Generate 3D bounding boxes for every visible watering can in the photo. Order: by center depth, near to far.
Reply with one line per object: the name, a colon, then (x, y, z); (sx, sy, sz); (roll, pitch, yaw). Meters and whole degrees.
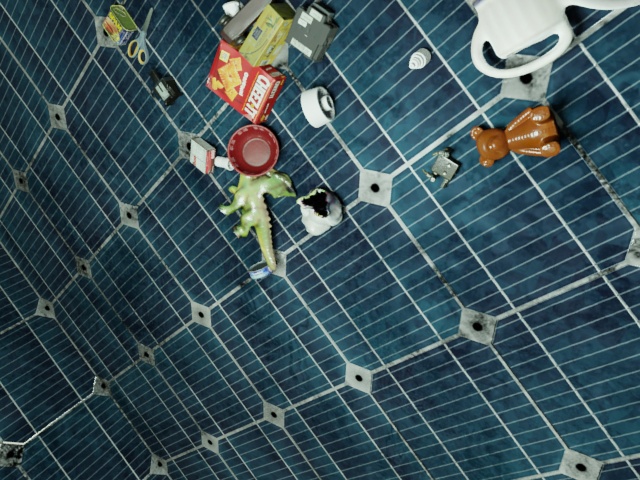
watering can: (0.471, -0.494, 1.095); (0.344, 0.105, 0.223); (-24, 97, 37)

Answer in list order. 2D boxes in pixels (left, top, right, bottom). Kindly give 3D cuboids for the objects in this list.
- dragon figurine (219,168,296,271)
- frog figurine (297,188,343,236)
dragon figurine: (-0.182, -0.121, 1.665); (0.240, 0.124, 0.410); (-34, 91, 29)
frog figurine: (0.005, -0.080, 1.582); (0.138, 0.125, 0.156); (13, 154, 17)
